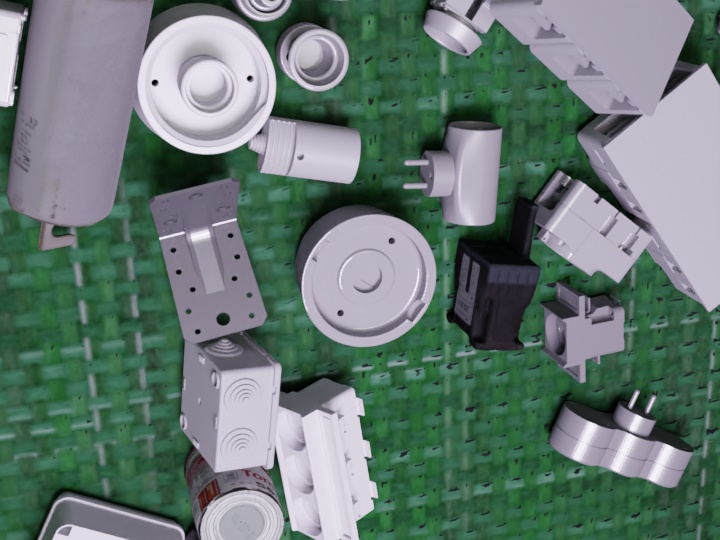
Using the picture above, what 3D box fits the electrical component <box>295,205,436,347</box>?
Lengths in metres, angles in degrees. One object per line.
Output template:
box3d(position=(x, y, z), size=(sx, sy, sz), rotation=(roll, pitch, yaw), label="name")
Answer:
box3d(position=(0.000, 0.000, 0.855), size=(0.108, 0.060, 0.108), rotation=(-5, 109, -14), label="electrical component")

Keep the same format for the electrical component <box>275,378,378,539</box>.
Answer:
box3d(position=(-0.029, 0.157, 0.893), size=(0.063, 0.079, 0.121), rotation=(-26, 117, -38), label="electrical component")

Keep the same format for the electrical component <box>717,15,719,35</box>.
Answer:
box3d(position=(0.331, -0.196, 0.893), size=(0.062, 0.043, 0.043), rotation=(32, 97, -24), label="electrical component")

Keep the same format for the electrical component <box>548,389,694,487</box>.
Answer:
box3d(position=(0.245, 0.143, 0.977), size=(0.138, 0.052, 0.073), rotation=(18, 102, -21), label="electrical component")

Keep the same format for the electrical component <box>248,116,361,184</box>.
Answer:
box3d(position=(-0.045, -0.092, 0.821), size=(0.081, 0.043, 0.043), rotation=(6, 106, -18), label="electrical component")

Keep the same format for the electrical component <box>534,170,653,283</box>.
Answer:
box3d(position=(0.189, -0.033, 0.903), size=(0.089, 0.050, 0.055), rotation=(34, 96, -23), label="electrical component")

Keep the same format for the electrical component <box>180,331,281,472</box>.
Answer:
box3d(position=(-0.104, 0.100, 0.839), size=(0.048, 0.100, 0.099), rotation=(-3, 109, -28), label="electrical component")

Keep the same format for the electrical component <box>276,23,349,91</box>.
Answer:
box3d(position=(-0.036, -0.158, 0.795), size=(0.045, 0.055, 0.045), rotation=(-5, 109, -14), label="electrical component")

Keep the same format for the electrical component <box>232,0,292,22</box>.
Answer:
box3d(position=(-0.069, -0.199, 0.768), size=(0.043, 0.062, 0.043), rotation=(-5, 109, -14), label="electrical component")

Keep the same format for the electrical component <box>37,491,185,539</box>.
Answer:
box3d(position=(-0.206, 0.236, 0.877), size=(0.113, 0.057, 0.078), rotation=(22, 101, -21), label="electrical component")

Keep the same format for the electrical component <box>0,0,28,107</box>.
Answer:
box3d(position=(-0.257, -0.148, 0.713), size=(0.061, 0.096, 0.061), rotation=(9, 105, -18), label="electrical component")

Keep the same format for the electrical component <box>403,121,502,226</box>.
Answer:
box3d(position=(0.073, -0.077, 0.859), size=(0.079, 0.043, 0.077), rotation=(-3, 108, -15), label="electrical component")

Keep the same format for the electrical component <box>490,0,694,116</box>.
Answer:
box3d(position=(0.175, -0.193, 0.817), size=(0.150, 0.062, 0.089), rotation=(32, 78, -36), label="electrical component")

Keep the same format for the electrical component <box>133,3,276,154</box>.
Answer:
box3d(position=(-0.112, -0.135, 0.778), size=(0.108, 0.060, 0.108), rotation=(-5, 109, -14), label="electrical component")

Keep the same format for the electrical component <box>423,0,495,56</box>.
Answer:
box3d(position=(0.080, -0.198, 0.820), size=(0.066, 0.048, 0.055), rotation=(31, 90, -23), label="electrical component")

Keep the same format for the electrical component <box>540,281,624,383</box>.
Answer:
box3d(position=(0.195, 0.051, 0.938), size=(0.064, 0.042, 0.081), rotation=(-11, 111, -16), label="electrical component")

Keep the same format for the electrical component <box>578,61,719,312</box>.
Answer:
box3d(position=(0.278, -0.072, 0.910), size=(0.105, 0.060, 0.186), rotation=(-39, 114, -1), label="electrical component")
